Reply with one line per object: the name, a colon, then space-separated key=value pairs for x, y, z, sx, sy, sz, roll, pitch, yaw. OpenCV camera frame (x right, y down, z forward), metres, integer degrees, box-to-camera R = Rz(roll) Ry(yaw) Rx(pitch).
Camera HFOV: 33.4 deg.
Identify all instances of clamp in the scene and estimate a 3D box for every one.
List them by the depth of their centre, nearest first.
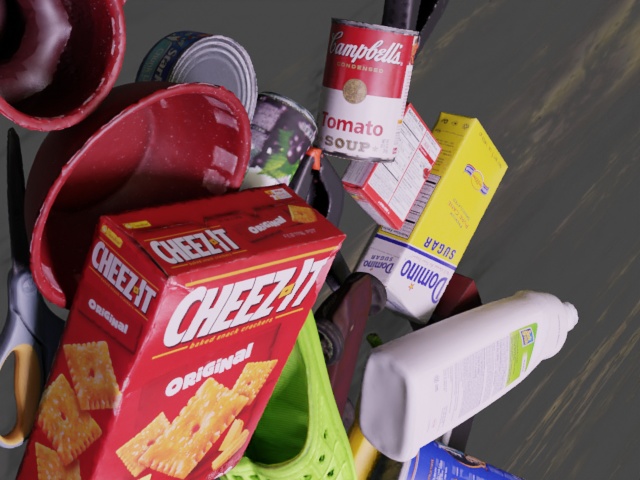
clamp: x=-0.006 y=0.001 z=0.848 sx=0.120 sy=0.039 sz=0.171 roll=-26 pitch=131 yaw=-52
clamp: x=0.091 y=-0.248 z=0.855 sx=0.210 sy=0.036 sz=0.164 roll=-68 pitch=156 yaw=-1

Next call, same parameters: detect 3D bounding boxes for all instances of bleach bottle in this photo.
bleach bottle: x=0.149 y=0.111 z=0.981 sx=0.250 sy=0.068 sz=0.102 roll=-17 pitch=122 yaw=-38

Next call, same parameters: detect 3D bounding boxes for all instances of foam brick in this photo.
foam brick: x=0.122 y=0.072 z=1.026 sx=0.051 sy=0.053 sz=0.078 roll=-51 pitch=138 yaw=-25

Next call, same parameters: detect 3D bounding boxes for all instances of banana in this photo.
banana: x=0.032 y=0.182 z=0.974 sx=0.069 sy=0.037 sz=0.198 roll=19 pitch=89 yaw=-40

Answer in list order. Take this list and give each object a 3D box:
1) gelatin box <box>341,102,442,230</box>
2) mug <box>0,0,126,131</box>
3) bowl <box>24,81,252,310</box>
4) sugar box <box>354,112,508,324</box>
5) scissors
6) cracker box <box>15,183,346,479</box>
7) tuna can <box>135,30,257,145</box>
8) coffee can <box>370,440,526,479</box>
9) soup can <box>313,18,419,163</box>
gelatin box: x=0.062 y=-0.065 z=0.912 sx=0.073 sy=0.030 sz=0.089 roll=43 pitch=70 yaw=-49
mug: x=-0.156 y=-0.117 z=0.568 sx=0.117 sy=0.082 sz=0.093 roll=-41 pitch=133 yaw=-34
bowl: x=-0.118 y=-0.037 z=0.634 sx=0.162 sy=0.055 sz=0.162 roll=-37 pitch=152 yaw=-25
sugar box: x=0.104 y=-0.019 z=0.971 sx=0.093 sy=0.048 sz=0.176 roll=42 pitch=70 yaw=-51
scissors: x=-0.170 y=0.032 z=0.668 sx=0.096 sy=0.016 sz=0.202 roll=-1 pitch=105 yaw=-53
cracker box: x=-0.089 y=0.077 z=0.686 sx=0.163 sy=0.072 sz=0.214 roll=-15 pitch=137 yaw=-51
tuna can: x=-0.083 y=-0.096 z=0.711 sx=0.085 sy=0.034 sz=0.086 roll=-25 pitch=123 yaw=-44
coffee can: x=0.114 y=0.244 z=0.992 sx=0.140 sy=0.103 sz=0.103 roll=25 pitch=82 yaw=-12
soup can: x=0.034 y=-0.116 z=0.823 sx=0.068 sy=0.069 sz=0.102 roll=-6 pitch=109 yaw=-51
